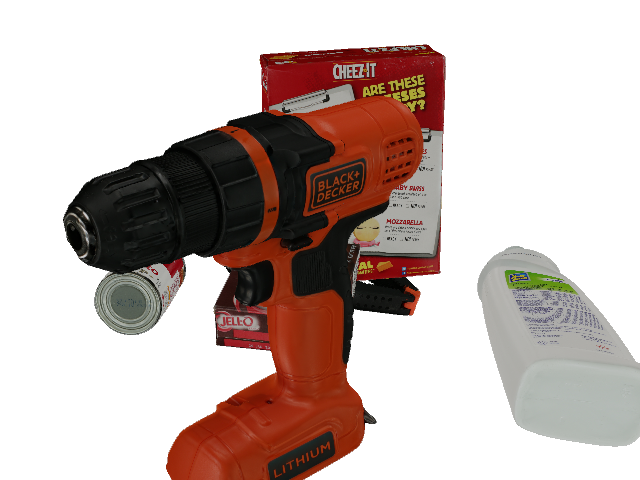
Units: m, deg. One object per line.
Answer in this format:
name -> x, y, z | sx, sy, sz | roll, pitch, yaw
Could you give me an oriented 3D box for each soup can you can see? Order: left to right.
soup can -> -0.178, 0.044, 1.060 | 0.068, 0.068, 0.102 | 0, 19, 7

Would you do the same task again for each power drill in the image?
power drill -> -0.031, 0.033, 0.493 | 0.184, 0.188, 0.057 | -19, 37, -37

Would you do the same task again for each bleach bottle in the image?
bleach bottle -> 0.185, 0.067, 0.862 | 0.102, 0.068, 0.251 | 8, 22, -3

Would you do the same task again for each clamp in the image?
clamp -> 0.008, 0.033, 1.194 | 0.210, 0.036, 0.164 | 28, 36, 18

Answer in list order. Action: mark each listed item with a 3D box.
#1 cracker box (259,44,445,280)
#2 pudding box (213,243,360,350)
cracker box -> 0.029, -0.070, 1.002 | 0.164, 0.214, 0.072 | -5, 21, -8
pudding box -> -0.022, 0.039, 0.789 | 0.090, 0.039, 0.113 | 6, 27, 8
